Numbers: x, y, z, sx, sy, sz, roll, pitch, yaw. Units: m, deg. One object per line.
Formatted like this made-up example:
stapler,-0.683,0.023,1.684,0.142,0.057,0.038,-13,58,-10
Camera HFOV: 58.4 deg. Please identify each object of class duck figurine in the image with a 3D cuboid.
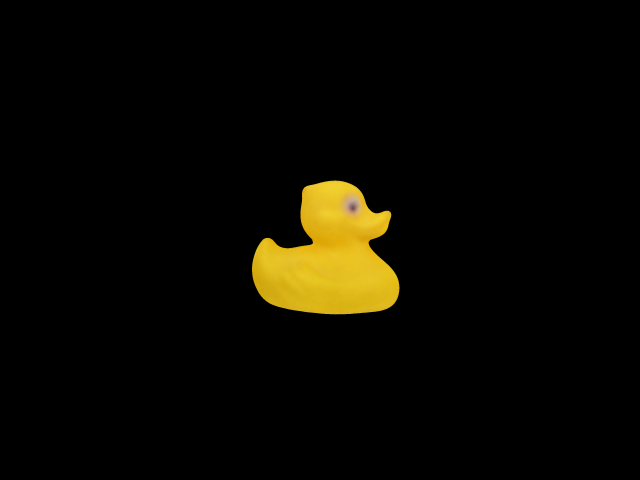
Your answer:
duck figurine,0.004,0.001,0.400,0.104,0.086,0.077,2,11,12
